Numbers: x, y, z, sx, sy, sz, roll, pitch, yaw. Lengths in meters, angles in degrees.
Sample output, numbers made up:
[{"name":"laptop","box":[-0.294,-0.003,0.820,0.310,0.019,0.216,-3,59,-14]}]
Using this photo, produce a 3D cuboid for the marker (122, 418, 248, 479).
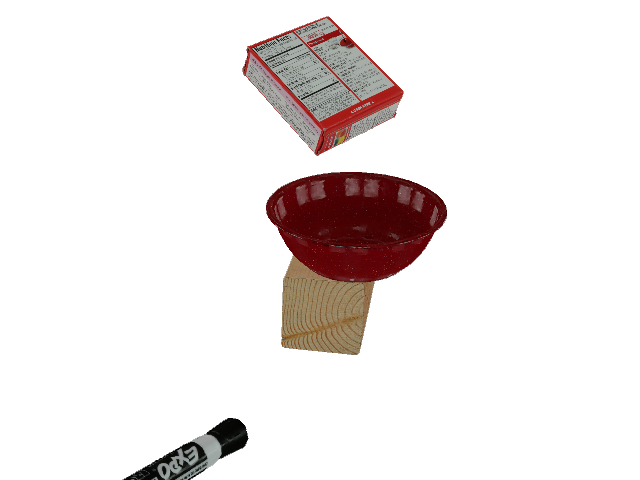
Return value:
[{"name":"marker","box":[-0.077,0.120,0.557,0.020,0.020,0.120,0,12,33]}]

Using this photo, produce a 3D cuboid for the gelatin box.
[{"name":"gelatin box","box":[0.001,-0.109,0.739,0.073,0.089,0.030,-29,-25,-30]}]

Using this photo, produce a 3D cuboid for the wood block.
[{"name":"wood block","box":[0.015,0.045,1.260,0.091,0.090,0.206,5,23,6]}]

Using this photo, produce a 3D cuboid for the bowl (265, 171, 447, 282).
[{"name":"bowl","box":[0.032,-0.007,0.959,0.162,0.055,0.162,0,26,0]}]
